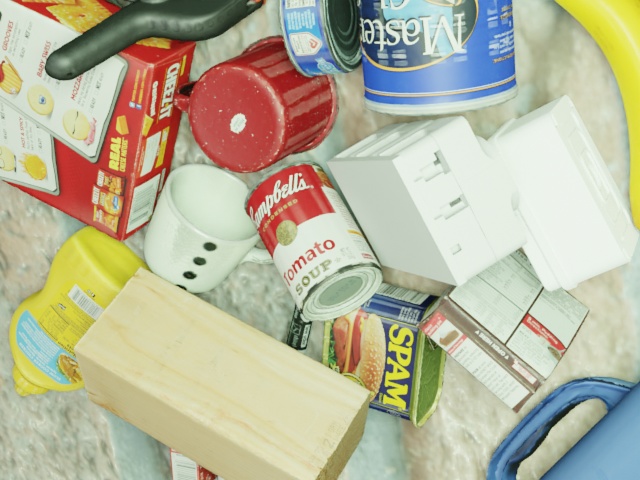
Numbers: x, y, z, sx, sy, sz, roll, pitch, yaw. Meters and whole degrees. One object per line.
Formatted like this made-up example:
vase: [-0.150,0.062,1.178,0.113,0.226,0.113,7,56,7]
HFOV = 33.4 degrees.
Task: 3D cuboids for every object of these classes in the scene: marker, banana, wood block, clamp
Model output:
marker: [-0.009,0.047,0.860,0.020,0.020,0.121,22,117,17]
banana: [0.200,-0.101,0.694,0.070,0.037,0.198,-22,98,44]
wood block: [-0.074,0.119,0.820,0.206,0.090,0.091,27,149,15]
clamp: [-0.123,-0.165,0.768,0.171,0.120,0.039,-3,154,-1]

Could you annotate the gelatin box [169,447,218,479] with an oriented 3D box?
gelatin box: [-0.099,0.161,0.915,0.030,0.073,0.089,7,111,23]

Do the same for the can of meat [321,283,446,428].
can of meat: [0.050,0.083,0.824,0.084,0.057,0.102,14,114,24]

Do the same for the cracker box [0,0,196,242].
cracker box: [-0.216,-0.120,0.859,0.214,0.072,0.164,26,125,15]

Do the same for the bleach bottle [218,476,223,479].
bleach bottle: [-0.034,0.266,0.932,0.103,0.068,0.251,6,115,16]

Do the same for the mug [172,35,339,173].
mug: [-0.055,-0.100,0.788,0.117,0.081,0.093,15,115,20]

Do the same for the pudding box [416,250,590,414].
pudding box: [0.130,0.054,0.741,0.090,0.113,0.039,40,125,7]

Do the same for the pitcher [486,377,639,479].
pitcher: [0.223,0.168,0.741,0.149,0.145,0.243,32,117,-2]

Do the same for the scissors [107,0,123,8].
scissors: [-0.208,-0.208,0.860,0.096,0.016,0.202,-29,95,33]

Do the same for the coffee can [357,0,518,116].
coffee can: [0.073,-0.160,0.691,0.103,0.102,0.140,3,110,25]

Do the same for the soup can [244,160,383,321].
soup can: [-0.005,0.001,0.788,0.069,0.068,0.102,-49,56,31]

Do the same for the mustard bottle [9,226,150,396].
mustard bottle: [-0.224,0.081,0.953,0.096,0.058,0.192,42,121,-2]

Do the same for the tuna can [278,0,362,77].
tuna can: [0.004,-0.157,0.736,0.034,0.086,0.086,-1,109,24]
